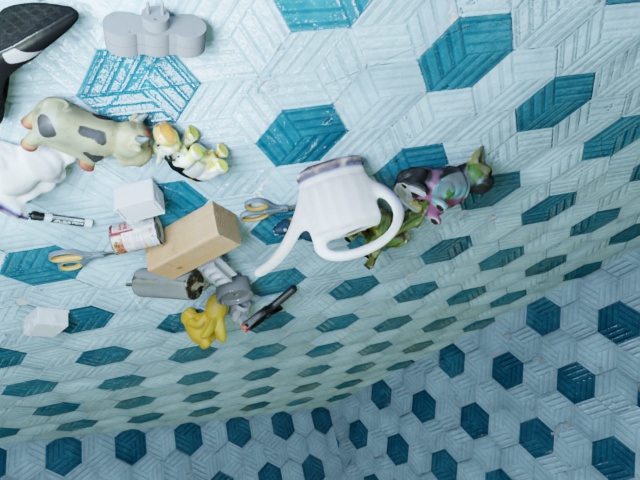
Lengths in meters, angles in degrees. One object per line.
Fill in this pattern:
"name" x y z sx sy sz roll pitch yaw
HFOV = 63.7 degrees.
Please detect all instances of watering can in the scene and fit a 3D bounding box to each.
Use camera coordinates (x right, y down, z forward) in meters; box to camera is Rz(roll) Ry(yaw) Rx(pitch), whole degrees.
"watering can" 0.003 -0.056 1.114 0.348 0.226 0.103 -16 169 0

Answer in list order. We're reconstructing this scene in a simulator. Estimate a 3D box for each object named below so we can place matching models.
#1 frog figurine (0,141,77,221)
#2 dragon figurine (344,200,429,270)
"frog figurine" -0.505 -0.126 0.871 0.160 0.124 0.135 -53 140 -7
"dragon figurine" 0.187 -0.057 1.377 0.244 0.124 0.402 -31 156 -10
